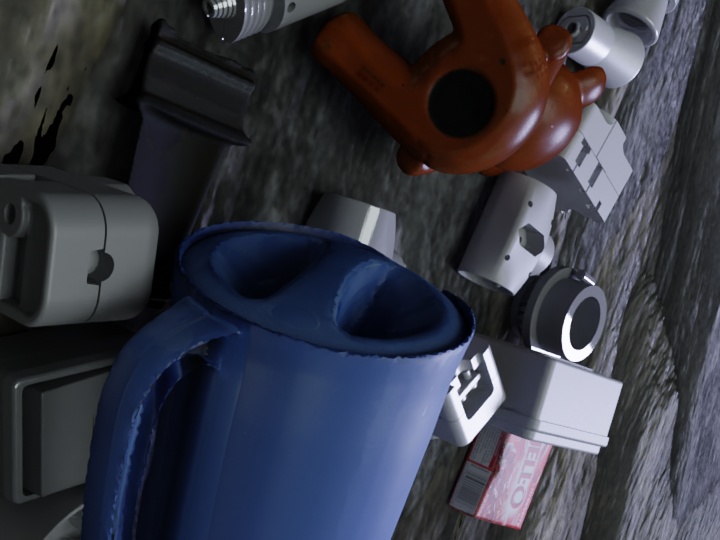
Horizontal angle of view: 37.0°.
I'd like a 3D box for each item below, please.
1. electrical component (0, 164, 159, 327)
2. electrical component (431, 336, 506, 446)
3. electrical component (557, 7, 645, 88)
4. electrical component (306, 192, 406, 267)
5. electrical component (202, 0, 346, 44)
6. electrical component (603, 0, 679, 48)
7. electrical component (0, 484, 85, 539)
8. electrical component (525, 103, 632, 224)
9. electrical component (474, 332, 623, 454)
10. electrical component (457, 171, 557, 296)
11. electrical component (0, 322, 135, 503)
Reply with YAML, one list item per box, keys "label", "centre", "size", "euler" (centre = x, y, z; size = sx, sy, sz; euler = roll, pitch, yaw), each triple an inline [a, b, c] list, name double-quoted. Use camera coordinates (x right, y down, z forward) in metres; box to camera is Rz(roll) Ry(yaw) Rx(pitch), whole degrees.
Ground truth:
- label: "electrical component"
  centre: [-0.132, -0.013, 0.460]
  size: [0.059, 0.095, 0.053]
  euler: [-2, 106, -47]
- label: "electrical component"
  centre: [0.041, 0.069, 0.684]
  size: [0.050, 0.089, 0.055]
  euler: [-45, 133, -27]
- label: "electrical component"
  centre: [0.170, -0.163, 0.778]
  size: [0.065, 0.044, 0.044]
  euler: [17, 91, -44]
- label: "electrical component"
  centre: [0.000, 0.000, 0.648]
  size: [0.079, 0.044, 0.077]
  euler: [16, 92, -49]
- label: "electrical component"
  centre: [-0.046, -0.144, 0.545]
  size: [0.081, 0.043, 0.043]
  euler: [-32, 126, -36]
- label: "electrical component"
  centre: [0.214, -0.202, 0.807]
  size: [0.055, 0.045, 0.045]
  euler: [-59, 138, -14]
- label: "electrical component"
  centre: [-0.146, 0.148, 0.528]
  size: [0.099, 0.064, 0.099]
  euler: [-20, 118, -42]
- label: "electrical component"
  centre: [0.156, -0.084, 0.783]
  size: [0.055, 0.050, 0.089]
  euler: [-59, 138, -13]
- label: "electrical component"
  centre: [0.108, 0.082, 0.749]
  size: [0.109, 0.109, 0.056]
  euler: [20, 86, -49]
- label: "electrical component"
  centre: [0.113, -0.019, 0.765]
  size: [0.079, 0.043, 0.077]
  euler: [31, 81, -48]
- label: "electrical component"
  centre: [-0.134, 0.064, 0.512]
  size: [0.096, 0.061, 0.061]
  euler: [-11, 112, -45]
